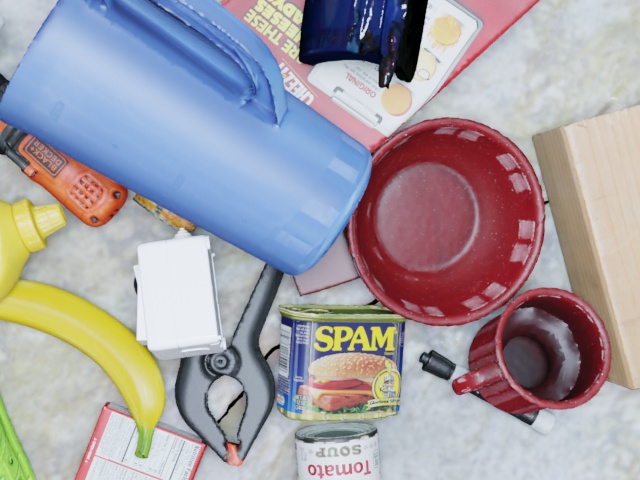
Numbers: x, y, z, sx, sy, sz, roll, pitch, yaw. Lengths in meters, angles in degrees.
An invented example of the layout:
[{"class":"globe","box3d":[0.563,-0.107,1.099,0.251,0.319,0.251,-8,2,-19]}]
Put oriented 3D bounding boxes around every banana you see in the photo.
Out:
[{"class":"banana","box3d":[-0.188,0.082,0.835,0.198,0.037,0.069,39,60,7]}]

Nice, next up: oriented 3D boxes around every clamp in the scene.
[{"class":"clamp","box3d":[-0.088,0.092,0.845,0.120,0.039,0.171,-1,79,4]}]

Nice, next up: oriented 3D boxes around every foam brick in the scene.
[{"class":"foam brick","box3d":[-0.006,0.001,0.845,0.051,0.053,0.078,-21,91,-3]}]

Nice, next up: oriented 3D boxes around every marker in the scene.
[{"class":"marker","box3d":[0.135,0.123,0.870,0.121,0.020,0.020,28,89,-3]}]

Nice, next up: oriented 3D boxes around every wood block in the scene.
[{"class":"wood block","box3d":[0.245,0.002,0.840,0.091,0.090,0.206,-15,91,-4]}]

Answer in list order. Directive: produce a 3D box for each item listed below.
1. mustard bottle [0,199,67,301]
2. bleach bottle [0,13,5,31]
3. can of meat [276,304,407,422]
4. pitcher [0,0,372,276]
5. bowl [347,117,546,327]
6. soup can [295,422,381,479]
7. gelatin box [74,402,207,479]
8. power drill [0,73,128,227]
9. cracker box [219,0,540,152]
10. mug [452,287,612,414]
[{"class":"mustard bottle","box3d":[-0.285,0.013,0.808,0.191,0.058,0.096,-21,76,-4]},{"class":"bleach bottle","box3d":[-0.350,-0.100,0.789,0.102,0.068,0.251,43,98,1]},{"class":"can of meat","box3d":[0.016,0.095,0.836,0.102,0.058,0.084,2,93,-24]},{"class":"pitcher","box3d":[-0.084,-0.083,0.738,0.242,0.149,0.145,31,94,-9]},{"class":"bowl","box3d":[0.092,-0.016,0.840,0.162,0.055,0.162,-1,96,-13]},{"class":"soup can","box3d":[0.016,0.200,0.842,0.068,0.068,0.102,-4,90,-3]},{"class":"gelatin box","box3d":[-0.143,0.180,0.852,0.089,0.030,0.073,21,88,-4]},{"class":"power drill","box3d":[-0.182,-0.132,0.831,0.184,0.057,0.188,42,94,-3]},{"class":"cracker box","box3d":[0.048,-0.183,0.837,0.213,0.072,0.164,-42,91,-1]},{"class":"mug","box3d":[0.155,0.095,0.827,0.117,0.082,0.093,-22,80,-18]}]
